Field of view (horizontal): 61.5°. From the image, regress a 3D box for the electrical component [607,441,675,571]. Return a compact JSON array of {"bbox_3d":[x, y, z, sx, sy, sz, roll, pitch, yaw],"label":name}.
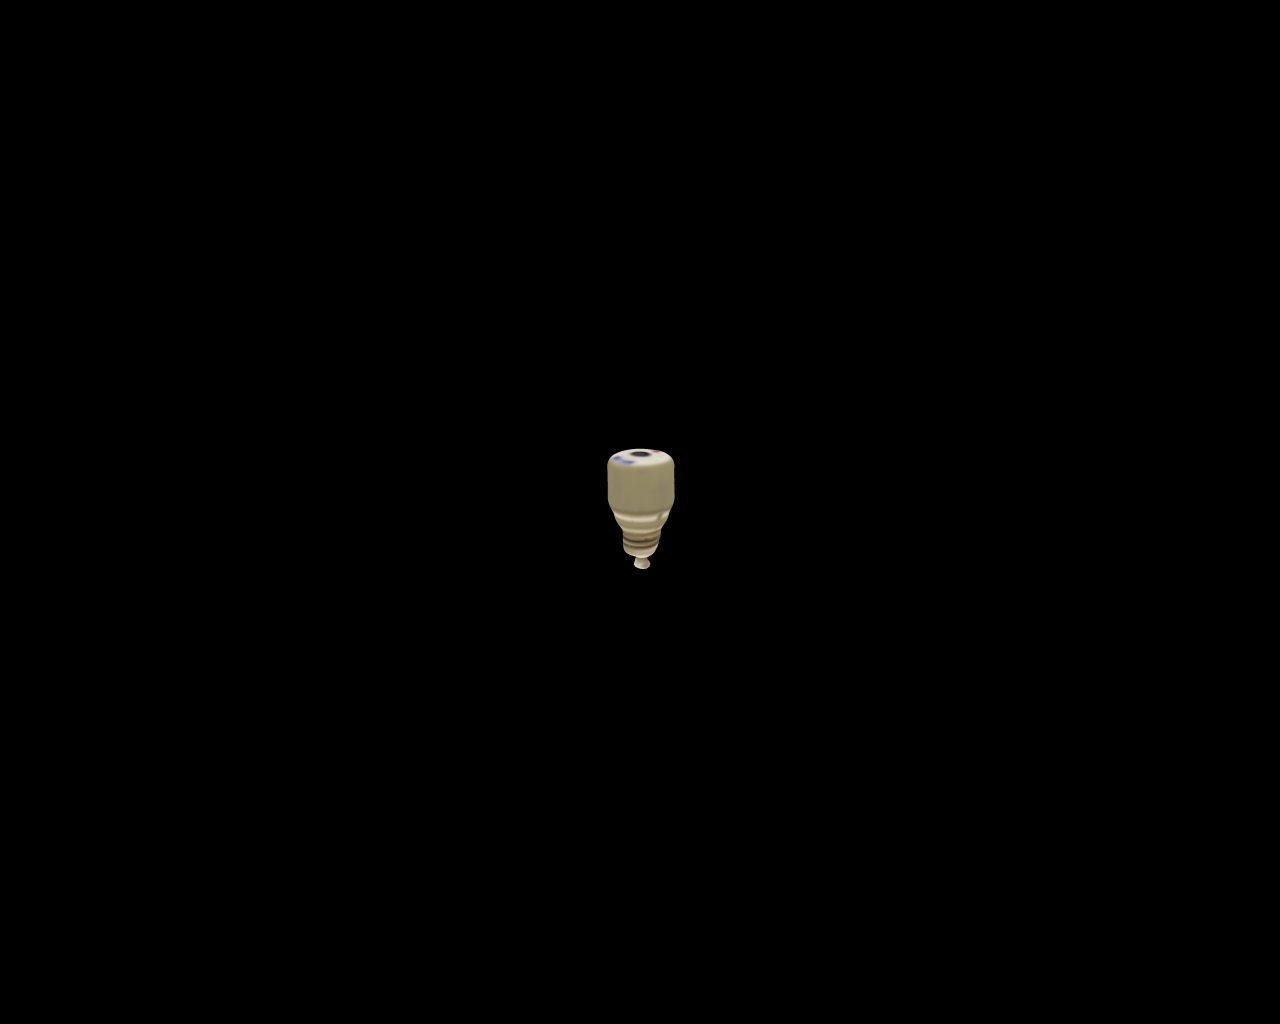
[{"bbox_3d":[0.001,-0.003,0.650,0.040,0.078,0.040,0,18,0],"label":"electrical component"}]
